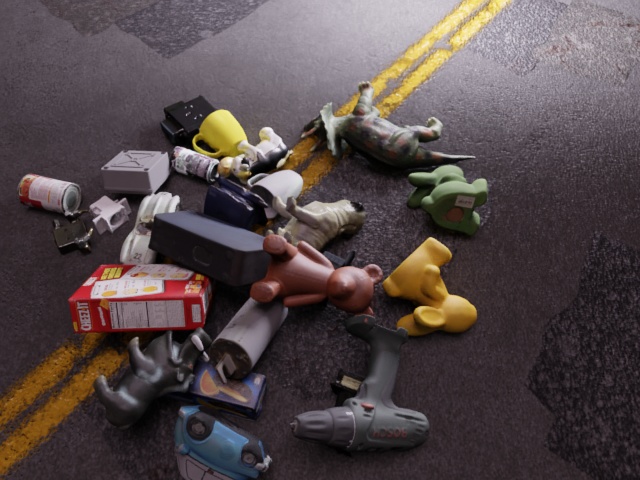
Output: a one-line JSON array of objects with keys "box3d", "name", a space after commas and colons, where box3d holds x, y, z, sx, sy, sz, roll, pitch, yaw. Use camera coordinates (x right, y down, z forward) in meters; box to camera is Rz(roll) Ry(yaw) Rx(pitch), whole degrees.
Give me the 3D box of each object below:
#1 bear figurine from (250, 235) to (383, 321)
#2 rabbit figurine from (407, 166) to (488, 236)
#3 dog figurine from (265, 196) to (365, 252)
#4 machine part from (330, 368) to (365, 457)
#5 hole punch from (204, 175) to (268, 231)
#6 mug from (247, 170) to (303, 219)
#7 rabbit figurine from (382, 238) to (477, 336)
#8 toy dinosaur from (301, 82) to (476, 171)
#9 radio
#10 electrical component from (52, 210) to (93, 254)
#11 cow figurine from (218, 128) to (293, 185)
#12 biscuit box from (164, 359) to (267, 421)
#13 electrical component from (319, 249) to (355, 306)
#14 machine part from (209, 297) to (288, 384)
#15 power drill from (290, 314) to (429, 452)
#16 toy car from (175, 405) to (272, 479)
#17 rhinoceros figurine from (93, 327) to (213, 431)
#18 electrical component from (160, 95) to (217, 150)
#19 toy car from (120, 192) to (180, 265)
[{"box3d": [0.000, 0.073, 0.911, 0.196, 0.132, 0.120, 17, 88, 17], "name": "bear figurine"}, {"box3d": [0.269, -0.098, 1.161, 0.159, 0.121, 0.170, 0, 35, 6], "name": "rabbit figurine"}, {"box3d": [0.000, -0.005, 1.079, 0.190, 0.172, 0.121, 10, 10, -27], "name": "dog figurine"}, {"box3d": [0.046, 0.282, 0.888, 0.084, 0.039, 0.139, 19, 52, 1], "name": "machine part"}, {"box3d": [-0.177, -0.054, 1.088, 0.142, 0.115, 0.092, 31, 66, 20], "name": "hole punch"}, {"box3d": [-0.096, -0.109, 1.157, 0.110, 0.080, 0.107, 29, 45, 27], "name": "mug"}, {"box3d": [0.210, 0.105, 0.985, 0.173, 0.122, 0.162, 44, 55, 5], "name": "rabbit figurine"}, {"box3d": [0.145, -0.225, 1.234, 0.405, 0.131, 0.192, 27, 68, 11], "name": "toy dinosaur"}, {"box3d": [-0.197, 0.012, 0.998, 0.230, 0.073, 0.131, 19, 14, 25], "name": "radio"}, {"box3d": [-0.496, -0.016, 1.081, 0.078, 0.045, 0.102, -16, 55, -16], "name": "electrical component"}, {"box3d": [-0.144, -0.176, 1.209, 0.098, 0.068, 0.167, 41, 62, 18], "name": "cow figurine"}, {"box3d": [-0.193, 0.239, 0.893, 0.203, 0.059, 0.063, 12, 54, 6], "name": "biscuit box"}, {"box3d": [0.021, 0.059, 1.031, 0.048, 0.074, 0.119, 24, 60, 14], "name": "electrical component"}, {"box3d": [-0.118, 0.153, 0.912, 0.079, 0.079, 0.243, 19, 28, 11], "name": "machine part"}, {"box3d": [0.070, 0.227, 0.849, 0.232, 0.086, 0.207, 20, 53, -20], "name": "power drill"}, {"box3d": [-0.159, 0.324, 0.815, 0.162, 0.109, 0.103, 30, 80, 5], "name": "toy car"}, {"box3d": [-0.254, 0.204, 0.833, 0.112, 0.073, 0.190, 34, 60, 22], "name": "rhinoceros figurine"}, {"box3d": [-0.307, -0.279, 1.282, 0.134, 0.058, 0.115, -34, 59, -26], "name": "electrical component"}, {"box3d": [-0.341, -0.021, 1.085, 0.074, 0.056, 0.202, 7, 53, 3], "name": "toy car"}]
